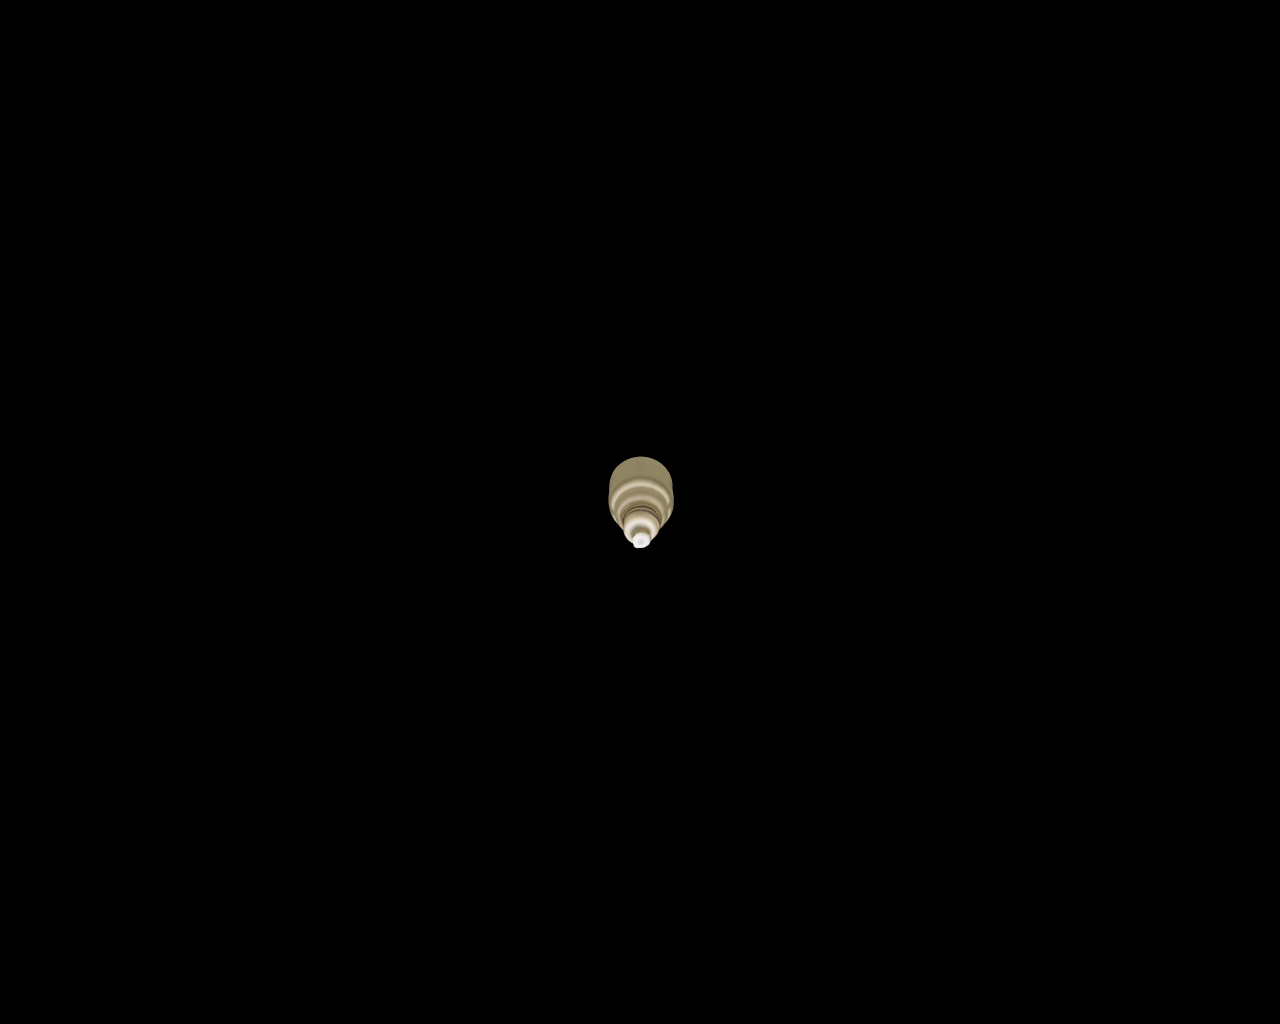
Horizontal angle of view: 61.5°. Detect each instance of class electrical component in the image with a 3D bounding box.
[{"bbox_3d":[0.001,-0.003,0.650,0.040,0.040,0.078,0,30,0],"label":"electrical component"}]
